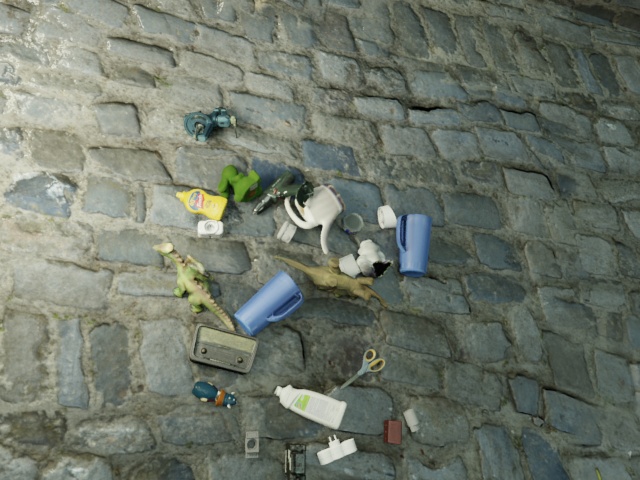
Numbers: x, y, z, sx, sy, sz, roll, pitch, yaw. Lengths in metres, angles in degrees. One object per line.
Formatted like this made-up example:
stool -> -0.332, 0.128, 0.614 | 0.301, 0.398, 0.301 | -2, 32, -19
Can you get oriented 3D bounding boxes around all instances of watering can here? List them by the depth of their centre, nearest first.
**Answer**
watering can -> 0.006, -0.104, 2.063 | 0.226, 0.101, 0.353 | -27, 59, -19

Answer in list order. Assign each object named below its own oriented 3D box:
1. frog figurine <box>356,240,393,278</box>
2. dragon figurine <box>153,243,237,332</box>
frog figurine -> 0.200, 0.075, 2.074 | 0.138, 0.120, 0.162 | -17, 39, -27
dragon figurine -> -0.424, 0.156, 1.806 | 0.411, 0.238, 0.124 | 40, 62, 5
